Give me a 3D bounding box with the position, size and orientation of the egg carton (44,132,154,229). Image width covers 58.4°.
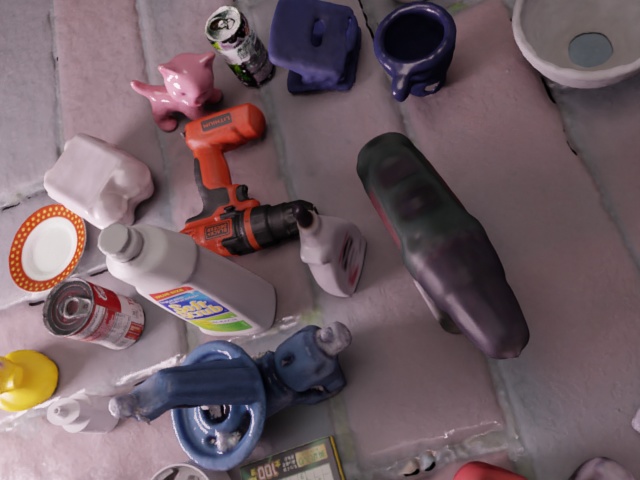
[{"bbox_3d":[-0.298,-0.079,0.774,0.150,0.069,0.107,26,81,25],"label":"egg carton"}]

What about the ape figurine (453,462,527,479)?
[{"bbox_3d":[0.146,0.229,0.494,0.078,0.092,0.076,-32,64,6],"label":"ape figurine"}]

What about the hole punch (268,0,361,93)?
[{"bbox_3d":[-0.004,-0.252,0.723,0.101,0.091,0.109,2,71,20],"label":"hole punch"}]

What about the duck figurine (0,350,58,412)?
[{"bbox_3d":[-0.393,0.170,0.707,0.104,0.086,0.077,-3,70,18],"label":"duck figurine"}]

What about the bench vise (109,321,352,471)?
[{"bbox_3d":[-0.080,0.126,0.539,0.207,0.220,0.121,-47,63,-2],"label":"bench vise"}]

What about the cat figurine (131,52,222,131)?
[{"bbox_3d":[-0.185,-0.202,0.753,0.127,0.118,0.067,-3,70,18],"label":"cat figurine"}]

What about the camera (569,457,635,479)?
[{"bbox_3d":[0.237,0.266,0.444,0.142,0.101,0.137,40,87,27],"label":"camera"}]

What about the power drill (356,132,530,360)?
[{"bbox_3d":[0.115,0.017,0.517,0.075,0.209,0.229,-32,64,6],"label":"power drill"}]

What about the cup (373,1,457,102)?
[{"bbox_3d":[0.112,-0.198,0.661,0.091,0.095,0.118,11,75,22],"label":"cup"}]

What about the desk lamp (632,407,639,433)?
[{"bbox_3d":[0.347,0.146,0.387,0.202,0.214,0.118,30,83,26],"label":"desk lamp"}]

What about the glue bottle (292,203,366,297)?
[{"bbox_3d":[0.005,0.002,0.581,0.037,0.173,0.078,5,73,21],"label":"glue bottle"}]

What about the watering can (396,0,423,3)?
[{"bbox_3d":[0.101,-0.395,0.681,0.100,0.194,0.173,7,73,22],"label":"watering can"}]

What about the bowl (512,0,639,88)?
[{"bbox_3d":[0.295,-0.227,0.619,0.167,0.075,0.167,-6,69,17],"label":"bowl"}]
